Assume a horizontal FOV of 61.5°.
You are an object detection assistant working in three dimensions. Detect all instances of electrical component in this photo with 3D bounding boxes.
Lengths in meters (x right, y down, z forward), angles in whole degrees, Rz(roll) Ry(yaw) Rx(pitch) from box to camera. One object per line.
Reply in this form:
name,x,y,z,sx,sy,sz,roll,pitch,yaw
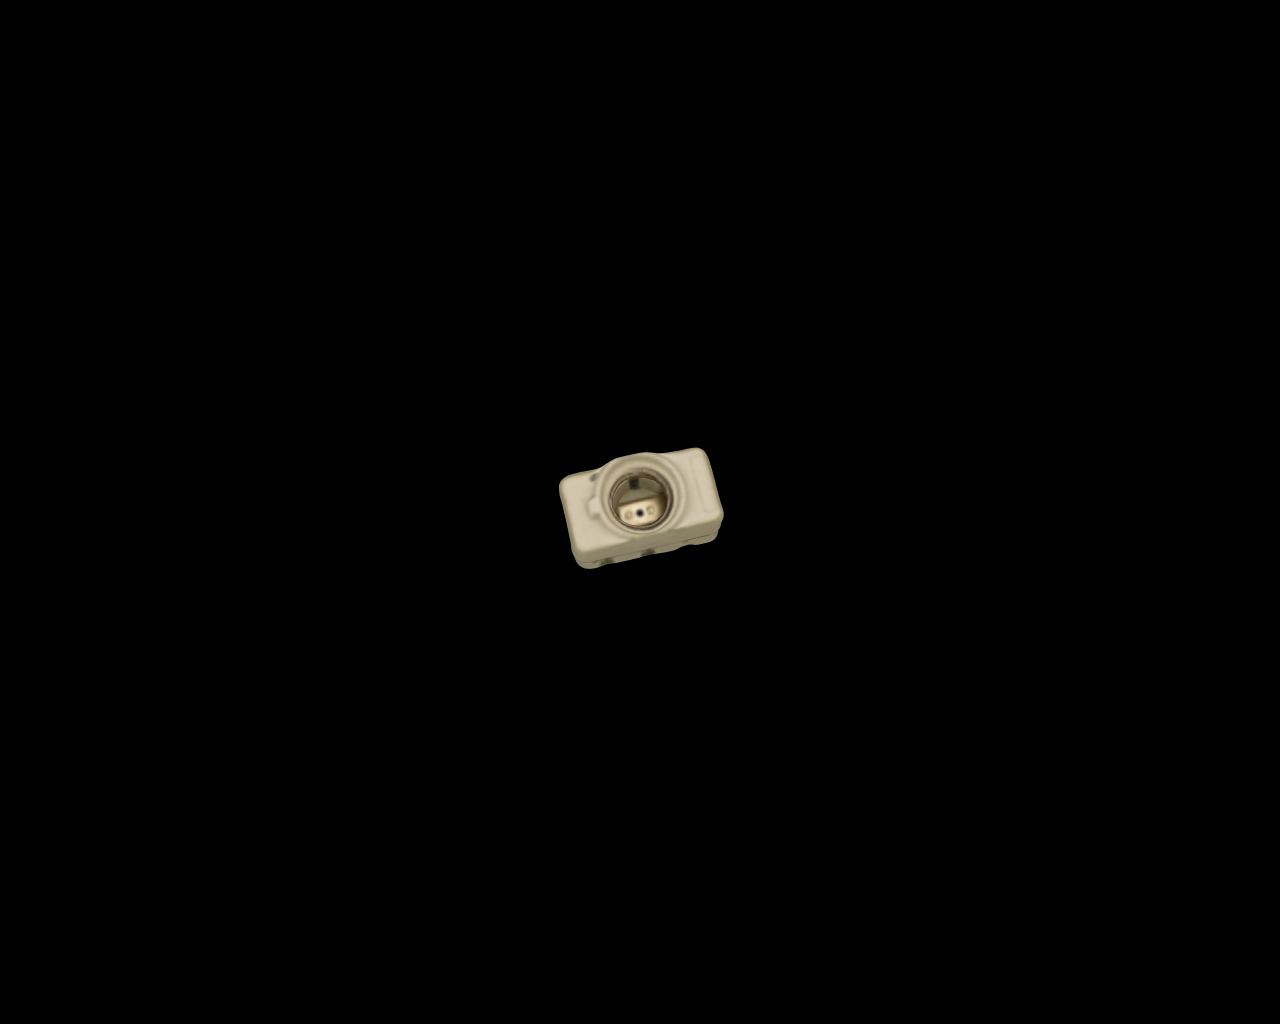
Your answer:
electrical component,0.001,-0.003,0.650,0.089,0.050,0.055,-13,-15,-4
